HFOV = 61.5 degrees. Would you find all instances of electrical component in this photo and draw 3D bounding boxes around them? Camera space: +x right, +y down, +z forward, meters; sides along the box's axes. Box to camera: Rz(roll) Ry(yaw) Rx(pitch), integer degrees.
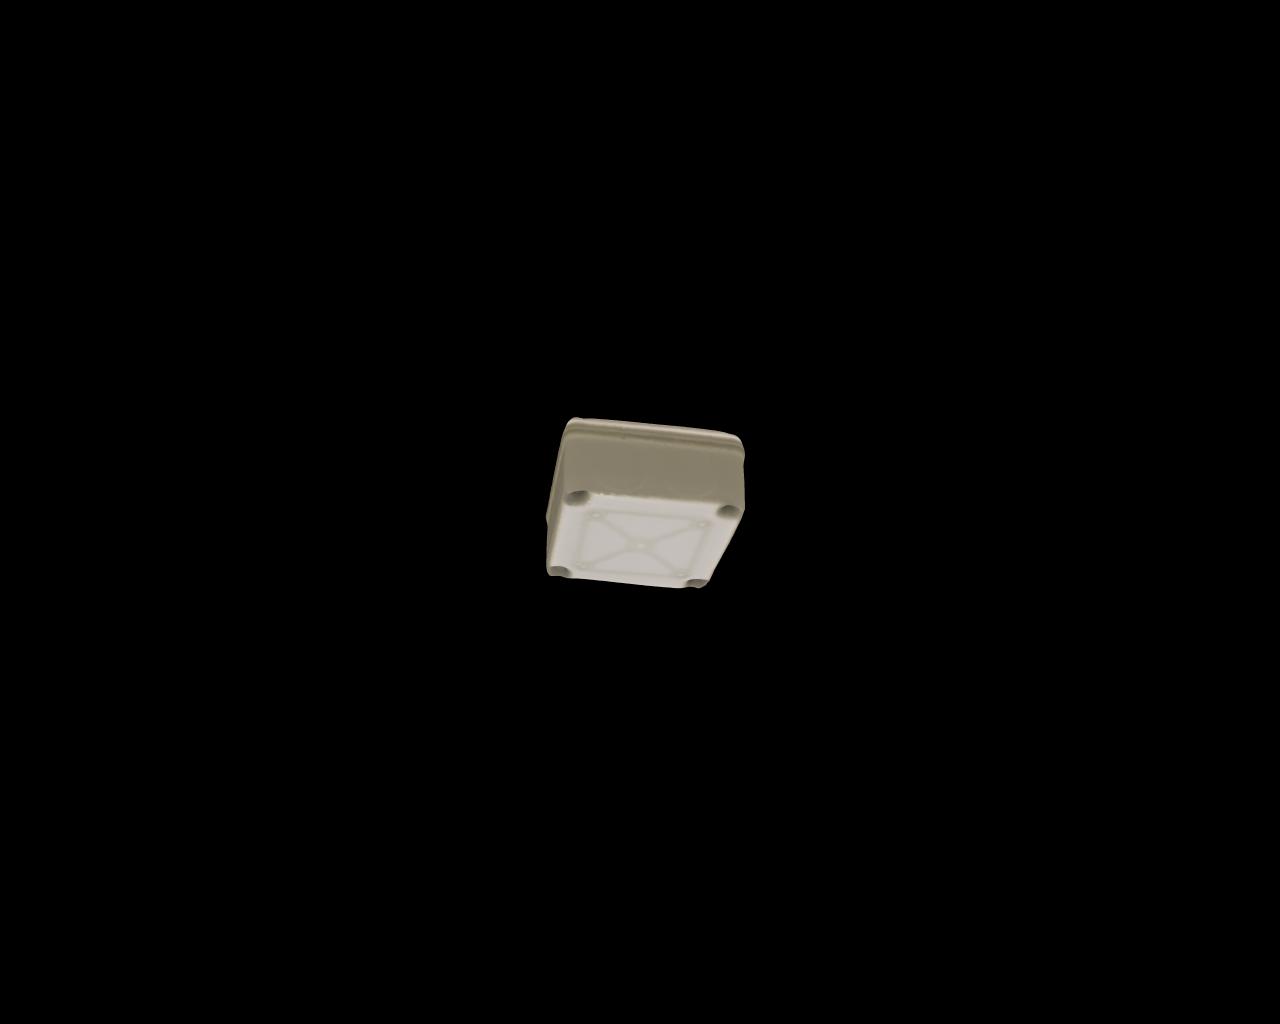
[{"bbox_3d":[0.001,-0.003,0.650,0.109,0.056,0.108,6,-32,-9],"label":"electrical component"}]
